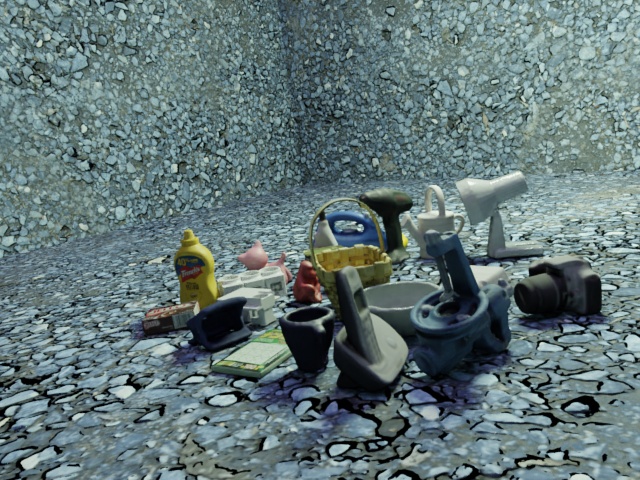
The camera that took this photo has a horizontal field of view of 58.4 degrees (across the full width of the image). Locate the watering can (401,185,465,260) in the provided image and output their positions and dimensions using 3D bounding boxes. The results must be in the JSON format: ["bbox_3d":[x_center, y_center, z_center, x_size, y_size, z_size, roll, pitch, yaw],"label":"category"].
[{"bbox_3d":[0.308,-0.050,1.551,0.173,0.194,0.100,-15,14,-33],"label":"watering can"}]

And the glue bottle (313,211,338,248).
[{"bbox_3d":[0.014,0.005,1.517,0.078,0.173,0.037,-6,11,9],"label":"glue bottle"}]

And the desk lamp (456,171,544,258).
[{"bbox_3d":[0.459,-0.065,1.478,0.203,0.214,0.118,-5,11,10],"label":"desk lamp"}]

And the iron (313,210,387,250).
[{"bbox_3d":[0.096,-0.024,1.696,0.257,0.141,0.119,-2,12,25],"label":"iron"}]

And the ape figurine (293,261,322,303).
[{"bbox_3d":[-0.028,0.094,1.310,0.076,0.092,0.078,-1,13,31],"label":"ape figurine"}]

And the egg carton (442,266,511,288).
[{"bbox_3d":[0.308,0.096,1.135,0.107,0.069,0.151,1,14,37],"label":"egg carton"}]

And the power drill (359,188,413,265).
[{"bbox_3d":[0.186,-0.043,1.557,0.075,0.208,0.230,1,14,35],"label":"power drill"}]

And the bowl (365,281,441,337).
[{"bbox_3d":[0.145,0.133,1.045,0.167,0.075,0.167,-7,11,2],"label":"bowl"}]

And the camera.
[{"bbox_3d":[0.422,0.081,1.058,0.137,0.101,0.143,-10,12,-13],"label":"camera"}]

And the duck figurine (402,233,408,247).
[{"bbox_3d":[0.224,-0.019,1.728,0.077,0.086,0.105,-2,13,26],"label":"duck figurine"}]

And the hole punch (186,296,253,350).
[{"bbox_3d":[-0.201,0.155,1.117,0.109,0.091,0.100,-16,14,-38],"label":"hole punch"}]

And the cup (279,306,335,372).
[{"bbox_3d":[-0.011,0.167,0.923,0.092,0.095,0.117,-11,12,-18],"label":"cup"}]

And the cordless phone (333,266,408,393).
[{"bbox_3d":[0.072,0.120,0.868,0.094,0.185,0.148,-3,12,21],"label":"cordless phone"}]

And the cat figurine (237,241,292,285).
[{"bbox_3d":[-0.144,0.060,1.487,0.127,0.118,0.067,-5,12,11],"label":"cat figurine"}]

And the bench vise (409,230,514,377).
[{"bbox_3d":[0.214,0.080,0.892,0.121,0.220,0.208,1,14,37],"label":"bench vise"}]
